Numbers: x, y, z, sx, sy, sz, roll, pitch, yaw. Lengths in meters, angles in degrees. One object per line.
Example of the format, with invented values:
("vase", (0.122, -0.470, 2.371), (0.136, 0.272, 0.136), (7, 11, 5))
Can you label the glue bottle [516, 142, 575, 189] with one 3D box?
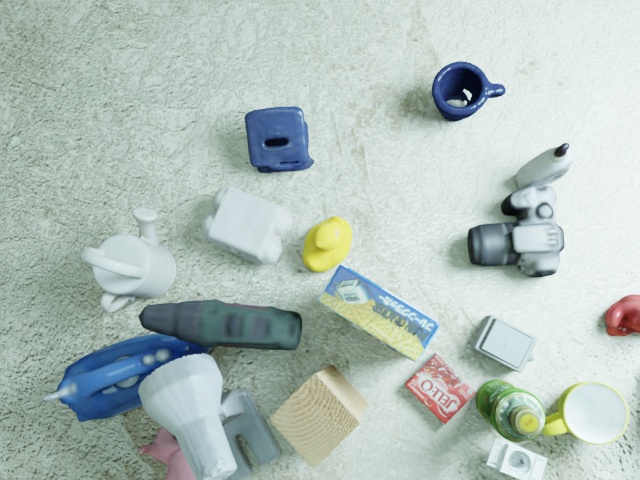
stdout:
("glue bottle", (0.357, -0.119, 0.886), (0.078, 0.173, 0.037), (-20, 79, 4))

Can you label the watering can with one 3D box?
("watering can", (-0.316, 0.033, 0.935), (0.101, 0.194, 0.173), (1, 81, 8))

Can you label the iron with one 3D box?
("iron", (-0.309, 0.212, 0.934), (0.258, 0.141, 0.118), (-23, 79, 3))

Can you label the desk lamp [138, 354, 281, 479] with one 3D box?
("desk lamp", (-0.163, 0.278, 0.869), (0.118, 0.213, 0.203), (-33, 79, 1))

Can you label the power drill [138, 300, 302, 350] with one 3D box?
("power drill", (-0.135, 0.133, 0.891), (0.229, 0.208, 0.076), (3, 82, 8))

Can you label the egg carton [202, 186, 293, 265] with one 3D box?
("egg carton", (-0.125, -0.024, 0.984), (0.150, 0.069, 0.107), (21, 84, 10))

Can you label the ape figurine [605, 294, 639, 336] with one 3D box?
("ape figurine", (0.488, 0.120, 0.875), (0.077, 0.092, 0.076), (30, 86, 11))

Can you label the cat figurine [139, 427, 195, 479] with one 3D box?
("cat figurine", (-0.226, 0.352, 0.915), (0.127, 0.118, 0.067), (19, 84, 10))

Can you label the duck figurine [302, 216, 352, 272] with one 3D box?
("duck figurine", (0.009, 0.003, 0.955), (0.077, 0.086, 0.104), (36, 87, 11))

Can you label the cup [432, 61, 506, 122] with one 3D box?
("cup", (0.244, -0.238, 0.958), (0.117, 0.095, 0.092), (1, 81, 7))

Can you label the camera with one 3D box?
("camera", (0.307, -0.012, 0.913), (0.136, 0.101, 0.143), (-3, 81, 7))

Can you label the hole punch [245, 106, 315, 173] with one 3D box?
("hole punch", (-0.070, -0.171, 0.989), (0.108, 0.091, 0.101), (-5, 81, 7))
